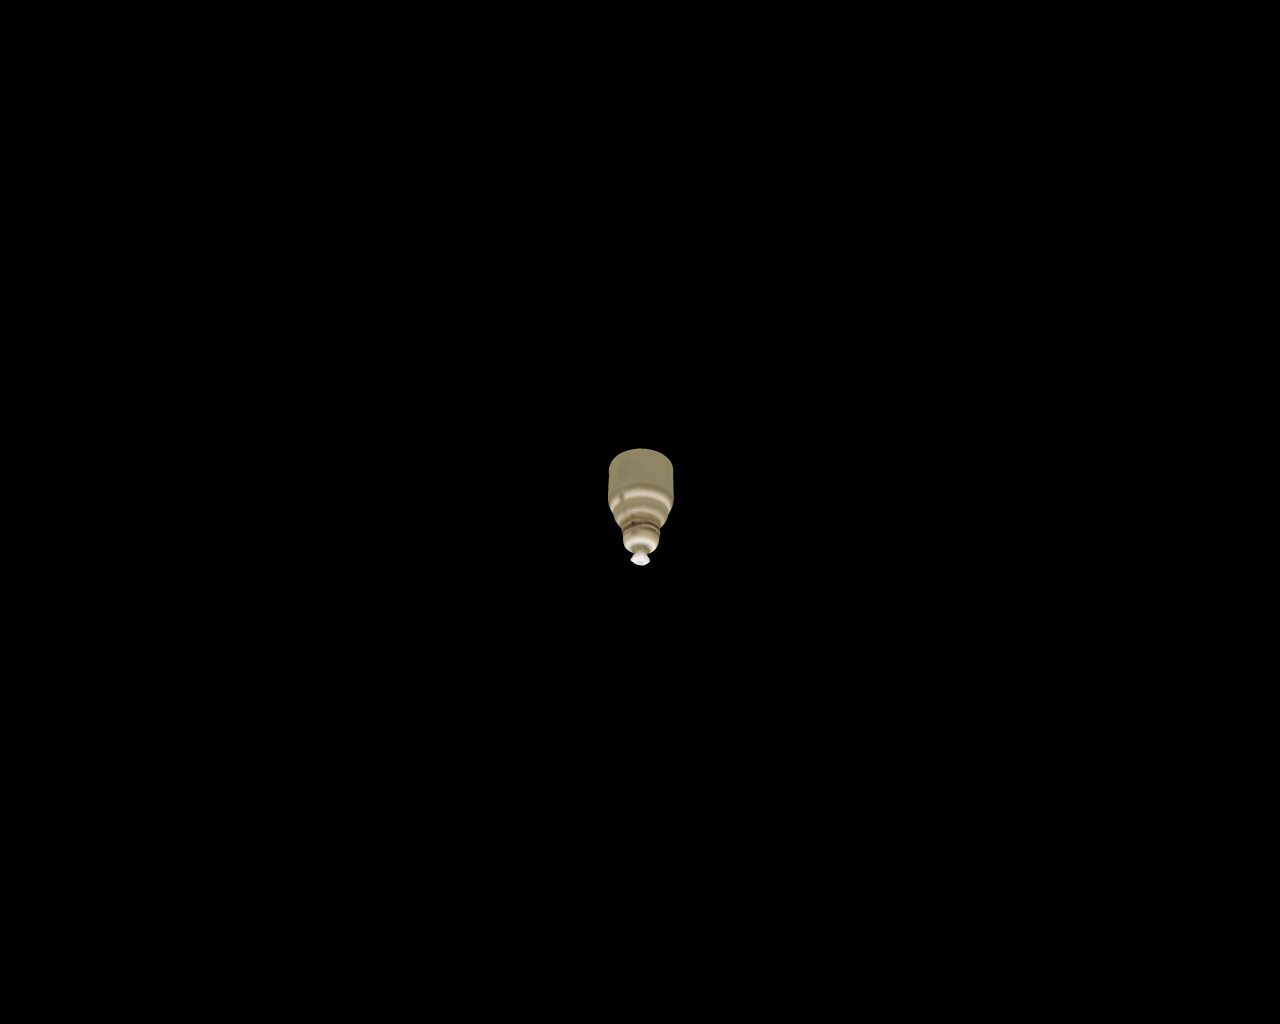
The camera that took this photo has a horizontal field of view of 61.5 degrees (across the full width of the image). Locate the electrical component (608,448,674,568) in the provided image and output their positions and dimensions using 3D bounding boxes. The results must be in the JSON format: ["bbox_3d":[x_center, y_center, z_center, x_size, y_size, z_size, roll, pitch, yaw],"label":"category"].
[{"bbox_3d":[0.001,-0.003,0.650,0.040,0.078,0.040,0,-35,0],"label":"electrical component"}]
